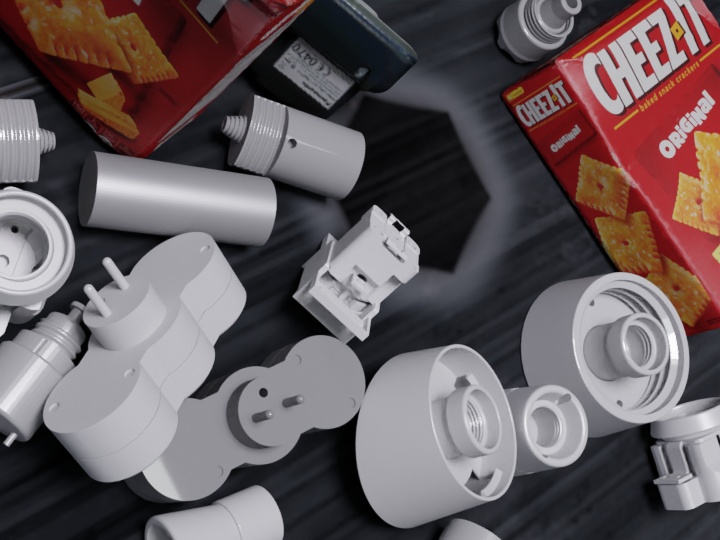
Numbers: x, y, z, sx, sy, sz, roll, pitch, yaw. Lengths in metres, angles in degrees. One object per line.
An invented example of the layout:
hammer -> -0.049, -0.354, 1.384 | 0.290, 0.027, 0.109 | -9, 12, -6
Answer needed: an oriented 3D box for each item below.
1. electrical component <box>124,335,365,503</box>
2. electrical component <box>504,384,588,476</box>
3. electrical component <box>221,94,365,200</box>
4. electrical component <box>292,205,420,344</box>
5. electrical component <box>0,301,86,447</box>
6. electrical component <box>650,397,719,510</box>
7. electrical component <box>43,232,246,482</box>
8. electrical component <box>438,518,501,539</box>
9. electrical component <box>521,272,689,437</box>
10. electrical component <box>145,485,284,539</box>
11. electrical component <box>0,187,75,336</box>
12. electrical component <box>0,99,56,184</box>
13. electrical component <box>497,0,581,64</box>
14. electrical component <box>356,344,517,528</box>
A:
electrical component -> -0.054, 0.076, 0.568 | 0.138, 0.074, 0.052 | -23, 89, -32
electrical component -> 0.108, 0.099, 0.669 | 0.055, 0.047, 0.055 | 8, 74, -28
electrical component -> -0.043, -0.073, 0.631 | 0.081, 0.043, 0.043 | 16, 70, -25
electrical component -> 0.000, 0.000, 0.617 | 0.042, 0.064, 0.081 | 42, 20, -13
electrical component -> -0.162, 0.048, 0.535 | 0.040, 0.040, 0.078 | 41, 61, -14
electrical component -> 0.230, 0.121, 0.726 | 0.078, 0.058, 0.057 | -17, 88, -31
electrical component -> -0.111, 0.028, 0.533 | 0.073, 0.052, 0.138 | 62, 37, -34
electrical component -> 0.050, 0.188, 0.616 | 0.043, 0.043, 0.081 | 43, 61, -13
electrical component -> 0.167, 0.053, 0.706 | 0.108, 0.060, 0.108 | 8, 74, -27
electrical component -> -0.073, 0.138, 0.562 | 0.065, 0.044, 0.044 | -16, 85, -36
electrical component -> -0.175, -0.007, 0.532 | 0.058, 0.057, 0.078 | 23, 67, -22
electrical component -> -0.196, -0.065, 0.544 | 0.081, 0.043, 0.043 | -4, 79, -30
electrical component -> 0.126, -0.171, 0.740 | 0.043, 0.062, 0.043 | 7, 74, -27
electrical component -> 0.045, 0.094, 0.620 | 0.099, 0.064, 0.099 | 30, 50, -44
